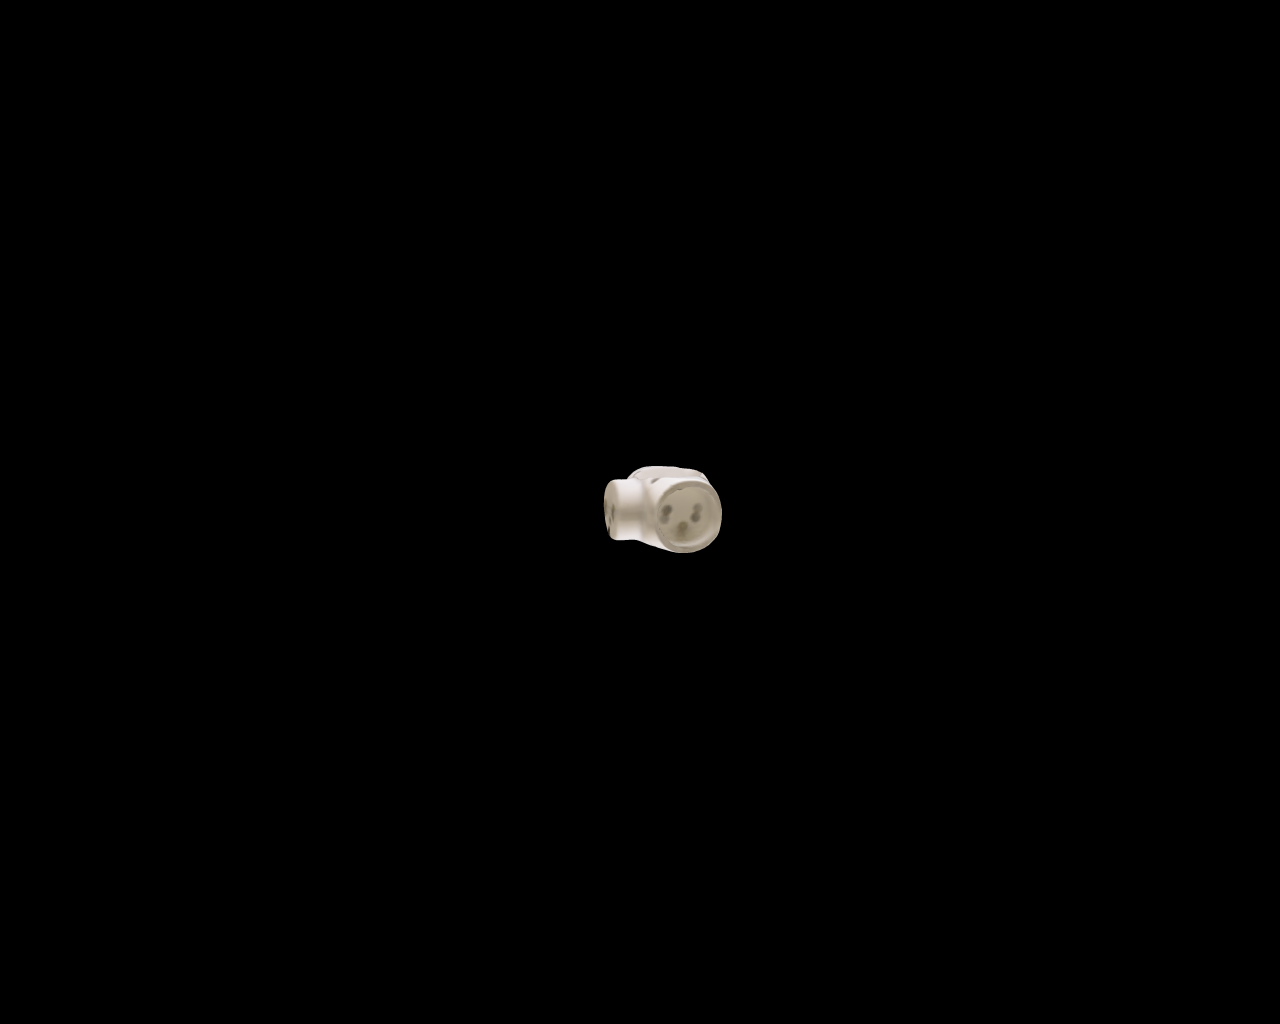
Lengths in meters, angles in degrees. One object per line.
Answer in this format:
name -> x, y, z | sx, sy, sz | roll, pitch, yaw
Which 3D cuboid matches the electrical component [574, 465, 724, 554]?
electrical component -> 0.001, -0.003, 0.650 | 0.079, 0.044, 0.077 | -3, 10, -15
